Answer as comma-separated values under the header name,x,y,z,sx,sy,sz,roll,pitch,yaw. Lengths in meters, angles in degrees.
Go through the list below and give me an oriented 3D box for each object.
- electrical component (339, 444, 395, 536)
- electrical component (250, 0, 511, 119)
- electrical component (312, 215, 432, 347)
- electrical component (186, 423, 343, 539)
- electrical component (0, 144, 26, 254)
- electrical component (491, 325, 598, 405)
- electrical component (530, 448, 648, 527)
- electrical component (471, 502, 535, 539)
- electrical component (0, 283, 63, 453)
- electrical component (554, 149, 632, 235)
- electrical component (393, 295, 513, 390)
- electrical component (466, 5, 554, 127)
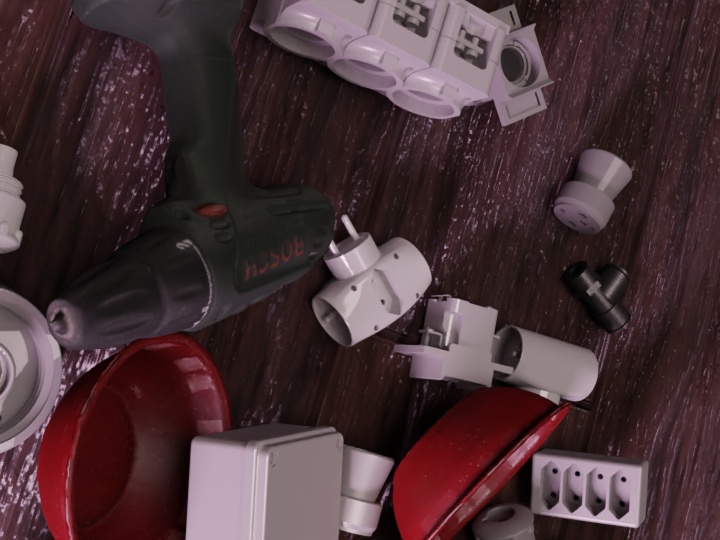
name,x,y,z,sx,sy,sz,roll,pitch,yaw
electrical component,-0.004,0.153,0.752,0.045,0.045,0.055,20,81,-28
electrical component,0.012,-0.162,0.735,0.150,0.089,0.061,22,80,-28
electrical component,0.000,0.000,0.755,0.077,0.043,0.079,-37,107,-24
electrical component,-0.060,0.156,0.687,0.109,0.056,0.108,6,87,-65
electrical component,-0.218,-0.043,0.633,0.048,0.048,0.062,19,74,-28
electrical component,0.137,0.090,0.832,0.077,0.044,0.079,18,81,-28
electrical component,0.184,0.168,0.847,0.076,0.083,0.047,8,85,-67
electrical component,0.114,0.212,0.820,0.048,0.048,0.062,-23,108,-27
electrical component,-0.225,0.057,0.618,0.108,0.060,0.108,0,90,-29
electrical component,0.185,-0.062,0.859,0.045,0.045,0.055,39,72,-24
electrical component,0.071,0.054,0.797,0.081,0.042,0.063,16,79,-29
electrical component,0.103,-0.150,0.801,0.042,0.064,0.081,-25,102,-26
